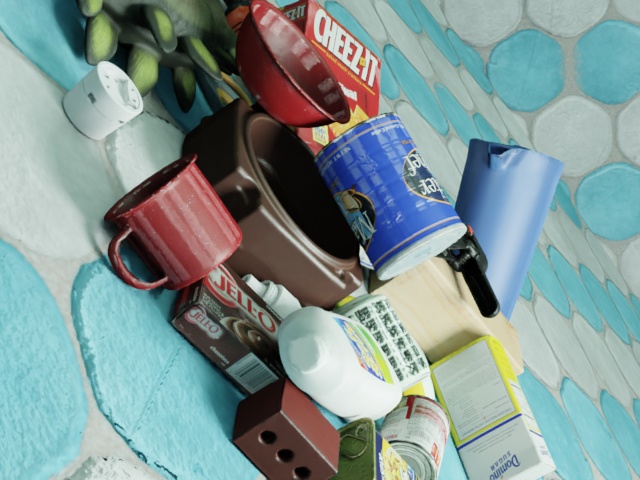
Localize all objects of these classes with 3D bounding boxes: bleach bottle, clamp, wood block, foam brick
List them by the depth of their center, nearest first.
[{"bbox_3d":[-0.027,0.162,0.877,0.078,0.053,0.051,49,22,-18],"label":"foam brick"},{"bbox_3d":[0.014,0.111,0.931,0.102,0.068,0.250,61,5,12],"label":"bleach bottle"},{"bbox_3d":[0.181,0.029,1.300,0.120,0.039,0.171,56,21,-4],"label":"clamp"},{"bbox_3d":[0.159,0.093,1.344,0.206,0.090,0.090,48,22,-21],"label":"wood block"}]

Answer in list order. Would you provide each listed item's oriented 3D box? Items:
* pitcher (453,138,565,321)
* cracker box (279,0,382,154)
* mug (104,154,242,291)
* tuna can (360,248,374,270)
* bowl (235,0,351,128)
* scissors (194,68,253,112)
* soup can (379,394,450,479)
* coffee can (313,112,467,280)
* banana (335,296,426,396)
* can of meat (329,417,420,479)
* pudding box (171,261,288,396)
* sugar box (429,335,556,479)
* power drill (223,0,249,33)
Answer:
[{"bbox_3d":[0.244,-0.009,1.471,0.149,0.243,0.145,16,1,-18],"label":"pitcher"},{"bbox_3d":[0.005,-0.166,1.318,0.164,0.072,0.213,33,53,-45],"label":"cracker box"},{"bbox_3d":[-0.125,-0.006,0.880,0.081,0.093,0.117,55,51,-16],"label":"mug"},{"bbox_3d":[0.053,-0.004,1.299,0.086,0.034,0.086,30,24,-15],"label":"tuna can"},{"bbox_3d":[-0.038,-0.172,1.111,0.162,0.055,0.162,46,20,-23],"label":"bowl"},{"bbox_3d":[-0.143,-0.193,1.206,0.201,0.016,0.096,36,28,-40],"label":"scissors"},{"bbox_3d":[0.089,0.204,1.052,0.068,0.069,0.102,54,21,-6],"label":"soup can"},{"bbox_3d":[0.071,-0.044,1.092,0.140,0.103,0.102,61,21,12],"label":"coffee can"},{"bbox_3d":[0.069,0.134,1.167,0.069,0.037,0.198,-29,82,-41],"label":"banana"},{"bbox_3d":[0.048,0.223,0.948,0.084,0.057,0.102,49,22,-24],"label":"can of meat"},{"bbox_3d":[-0.074,0.074,0.924,0.113,0.039,0.090,48,21,-22],"label":"pudding box"},{"bbox_3d":[0.199,0.208,1.256,0.048,0.093,0.176,29,34,-50],"label":"sugar box"},{"bbox_3d":[-0.108,-0.344,1.451,0.187,0.057,0.184,57,21,3],"label":"power drill"}]
